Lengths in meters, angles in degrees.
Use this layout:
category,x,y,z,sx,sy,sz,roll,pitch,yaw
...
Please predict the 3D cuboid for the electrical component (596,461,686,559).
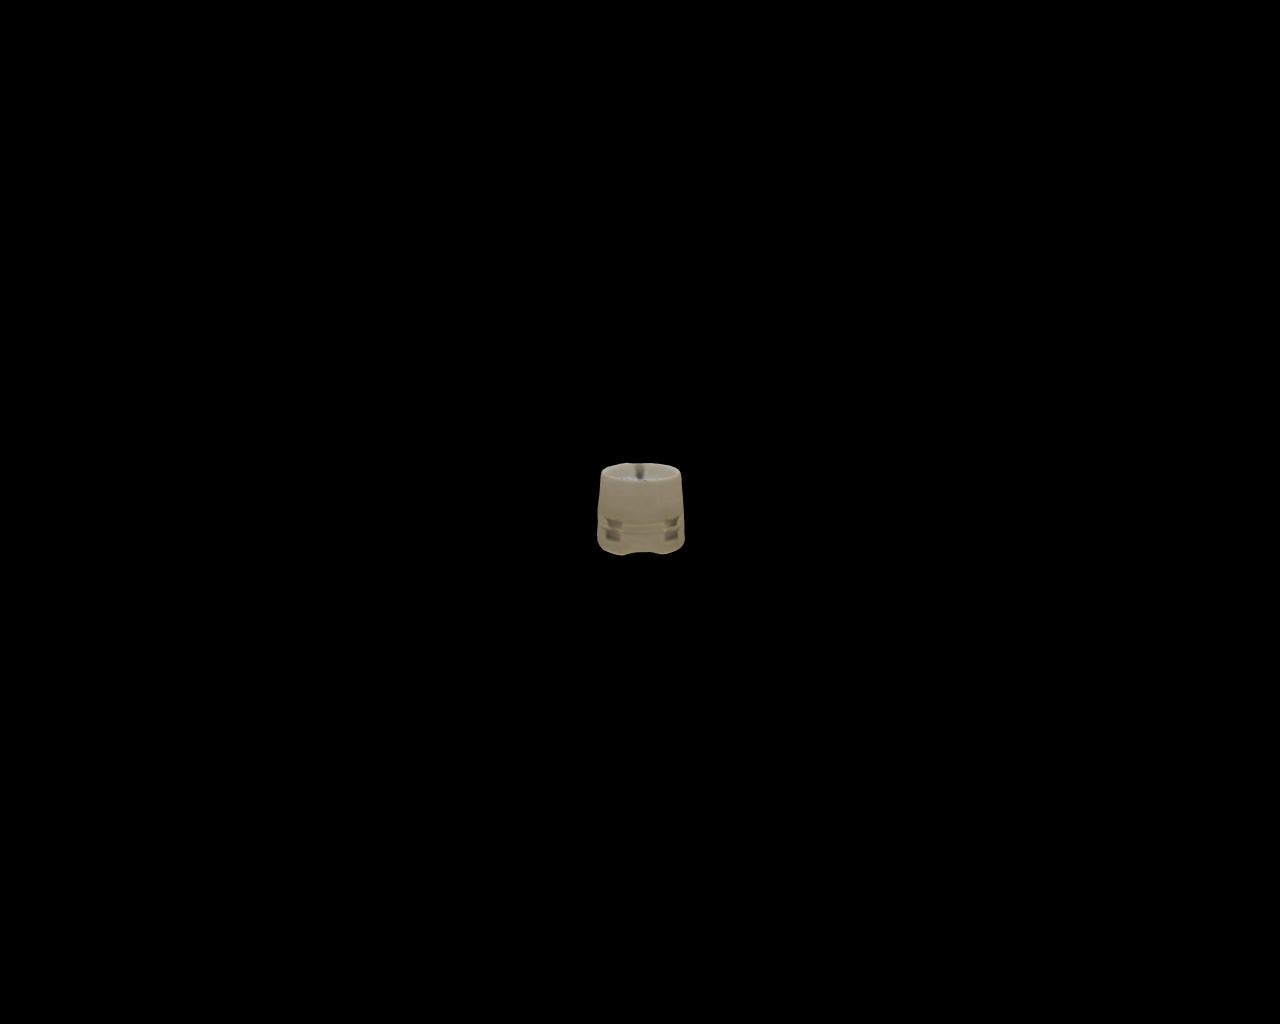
category,x,y,z,sx,sy,sz,roll,pitch,yaw
electrical component,0.001,-0.003,0.650,0.055,0.047,0.055,0,16,0
